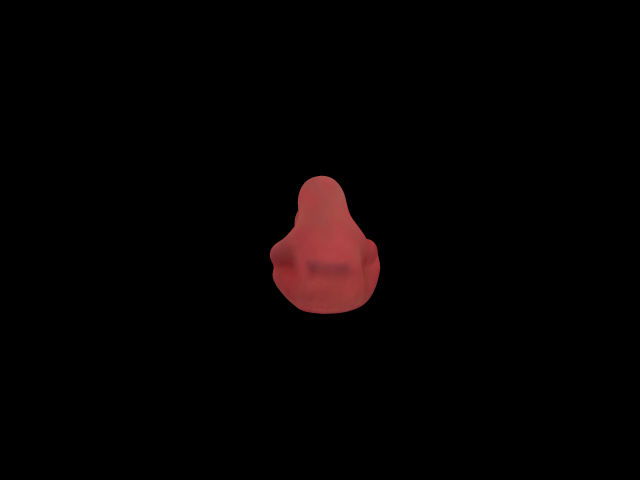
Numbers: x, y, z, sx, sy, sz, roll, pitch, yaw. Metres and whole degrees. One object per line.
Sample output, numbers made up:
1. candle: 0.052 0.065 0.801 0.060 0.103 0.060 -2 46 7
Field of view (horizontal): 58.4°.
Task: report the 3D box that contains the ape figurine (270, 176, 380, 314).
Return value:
1. ape figurine: 0.004 0.001 0.400 0.077 0.092 0.076 0 7 4
